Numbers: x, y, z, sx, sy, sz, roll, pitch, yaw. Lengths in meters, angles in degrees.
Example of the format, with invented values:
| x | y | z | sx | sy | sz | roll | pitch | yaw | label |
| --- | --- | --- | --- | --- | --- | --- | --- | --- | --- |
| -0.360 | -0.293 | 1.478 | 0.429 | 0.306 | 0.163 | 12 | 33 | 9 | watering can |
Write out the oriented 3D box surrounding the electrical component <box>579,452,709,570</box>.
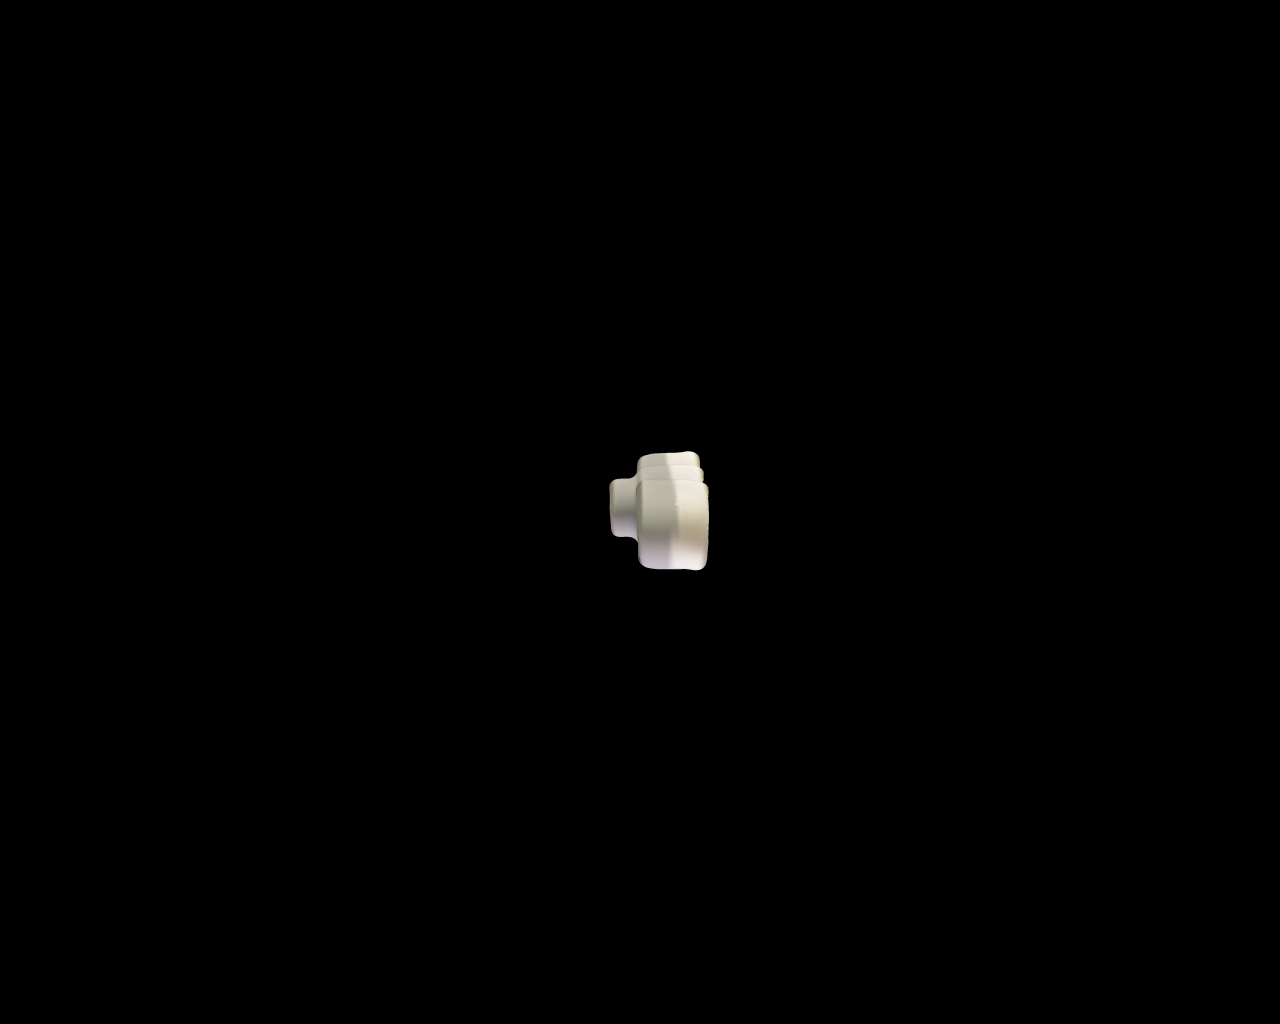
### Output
| x | y | z | sx | sy | sz | roll | pitch | yaw | label |
| --- | --- | --- | --- | --- | --- | --- | --- | --- | --- |
| 0.001 | -0.003 | 0.650 | 0.074 | 0.052 | 0.138 | 0 | 13 | 0 | electrical component |
